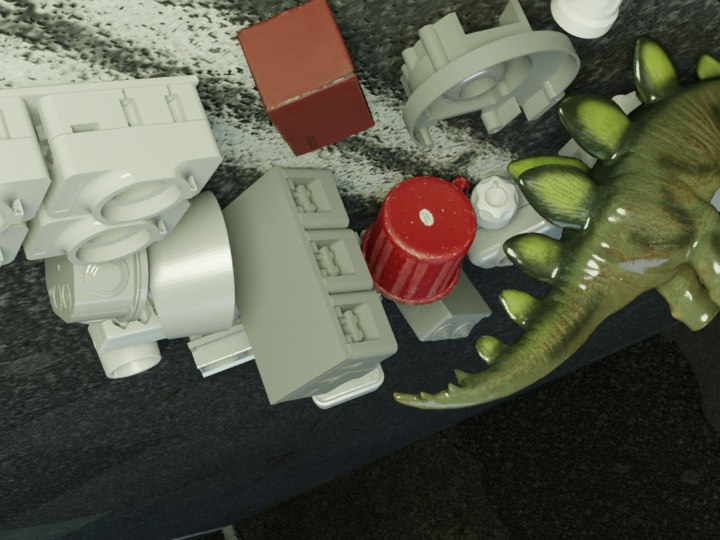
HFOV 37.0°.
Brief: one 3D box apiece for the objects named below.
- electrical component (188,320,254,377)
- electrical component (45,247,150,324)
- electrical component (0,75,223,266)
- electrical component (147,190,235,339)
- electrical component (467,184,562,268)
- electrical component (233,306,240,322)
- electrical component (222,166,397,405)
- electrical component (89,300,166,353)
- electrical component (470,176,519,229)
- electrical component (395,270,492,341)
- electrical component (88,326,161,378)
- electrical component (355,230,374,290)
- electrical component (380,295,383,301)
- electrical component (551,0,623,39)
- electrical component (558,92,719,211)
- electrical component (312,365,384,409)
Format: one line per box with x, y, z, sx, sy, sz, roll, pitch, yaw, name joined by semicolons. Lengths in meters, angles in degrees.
-0.101;0.046;1.003;0.121;0.063;0.078;-20;165;-6;electrical component
-0.172;-0.004;0.700;0.051;0.080;0.080;-6;159;-30;electrical component
-0.180;-0.044;0.580;0.186;0.060;0.105;-12;162;-34;electrical component
-0.119;-0.002;0.749;0.064;0.099;0.099;-14;164;-6;electrical component
0.147;-0.042;1.051;0.095;0.059;0.054;-27;164;18;electrical component
-0.101;0.012;0.919;0.077;0.044;0.079;-26;167;14;electrical component
-0.041;0.010;0.791;0.062;0.150;0.089;-4;157;-46;electrical component
-0.185;0.040;0.894;0.083;0.047;0.076;-13;163;-30;electrical component
0.121;-0.058;0.991;0.043;0.043;0.062;-20;166;-7;electrical component
0.078;0.027;1.121;0.048;0.099;0.100;-45;156;26;electrical component
-0.207;0.065;0.951;0.055;0.047;0.055;-20;165;-6;electrical component
0.000;0.000;0.997;0.078;0.058;0.057;-14;160;-28;electrical component
-0.016;0.035;1.063;0.077;0.079;0.043;-21;132;-2;electrical component
0.140;-0.168;0.641;0.040;0.040;0.046;-16;159;-20;electrical component
0.284;-0.104;0.951;0.186;0.060;0.105;1;157;-19;electrical component
-0.028;0.083;1.138;0.078;0.113;0.057;-20;168;-6;electrical component
